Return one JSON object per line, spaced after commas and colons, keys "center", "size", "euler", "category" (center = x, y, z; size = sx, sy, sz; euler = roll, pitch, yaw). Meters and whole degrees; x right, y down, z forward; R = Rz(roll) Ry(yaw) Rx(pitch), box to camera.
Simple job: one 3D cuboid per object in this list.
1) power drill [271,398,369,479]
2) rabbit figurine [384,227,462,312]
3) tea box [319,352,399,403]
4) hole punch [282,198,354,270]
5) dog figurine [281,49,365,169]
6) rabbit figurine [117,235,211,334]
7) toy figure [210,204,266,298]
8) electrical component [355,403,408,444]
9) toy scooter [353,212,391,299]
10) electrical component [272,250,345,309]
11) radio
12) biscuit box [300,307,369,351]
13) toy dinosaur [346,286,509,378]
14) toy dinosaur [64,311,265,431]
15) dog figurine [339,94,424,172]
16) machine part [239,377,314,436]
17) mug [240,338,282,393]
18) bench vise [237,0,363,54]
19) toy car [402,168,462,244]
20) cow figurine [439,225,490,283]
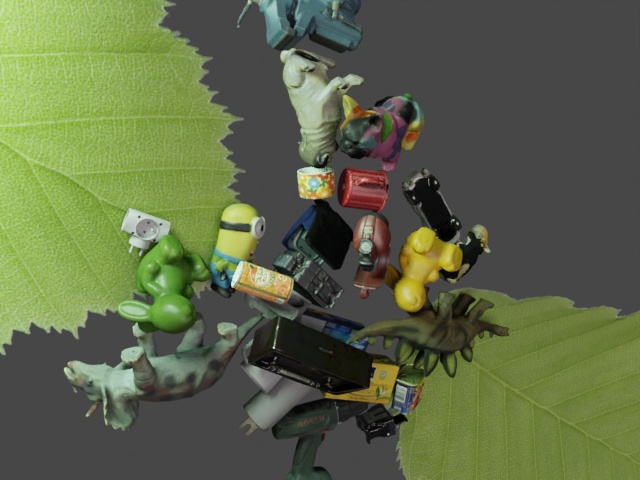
{"center": [0.001, 0.463, 1.235], "size": [0.232, 0.086, 0.207], "euler": [0, 108, -20], "category": "power drill"}
{"center": [0.201, 0.072, 1.165], "size": [0.122, 0.162, 0.173], "euler": [29, 71, -27], "category": "rabbit figurine"}
{"center": [0.086, 0.311, 1.232], "size": [0.169, 0.068, 0.098], "euler": [11, 99, -23], "category": "tea box"}
{"center": [-0.002, -0.003, 1.112], "size": [0.142, 0.092, 0.116], "euler": [44, 53, -24], "category": "hole punch"}
{"center": [-0.026, -0.249, 1.032], "size": [0.121, 0.172, 0.190], "euler": [-22, 146, -52], "category": "dog figurine"}
{"center": [-0.280, 0.098, 0.961], "size": [0.159, 0.170, 0.121], "euler": [-30, 136, 3], "category": "rabbit figurine"}
{"center": [-0.168, 0.018, 1.046], "size": [0.089, 0.082, 0.180], "euler": [20, 99, -25], "category": "toy figure"}
{"center": [0.152, 0.433, 1.288], "size": [0.119, 0.075, 0.047], "euler": [-15, 112, -12], "category": "electrical component"}
{"center": [0.103, 0.041, 1.111], "size": [0.075, 0.135, 0.183], "euler": [9, 136, 18], "category": "toy scooter"}
{"center": [-0.034, 0.077, 1.092], "size": [0.134, 0.115, 0.058], "euler": [44, 70, -25], "category": "electrical component"}
{"center": [-0.021, 0.235, 1.066], "size": [0.229, 0.131, 0.073], "euler": [28, 54, -22], "category": "radio"}
{"center": [0.014, 0.195, 1.175], "size": [0.202, 0.063, 0.059], "euler": [20, 95, -25], "category": "biscuit box"}
{"center": [0.256, 0.209, 1.230], "size": [0.471, 0.105, 0.198], "euler": [10, 88, -26], "category": "toy dinosaur"}
{"center": [-0.275, 0.251, 1.052], "size": [0.405, 0.131, 0.192], "euler": [-6, 120, -26], "category": "toy dinosaur"}
{"center": [0.113, -0.223, 1.012], "size": [0.109, 0.219, 0.191], "euler": [37, 89, 19], "category": "dog figurine"}
{"center": [-0.079, 0.329, 1.167], "size": [0.243, 0.079, 0.079], "euler": [-42, 115, -5], "category": "machine part"}
{"center": [-0.111, 0.248, 1.137], "size": [0.107, 0.081, 0.109], "euler": [-40, 108, -21], "category": "mug"}
{"center": [-0.018, -0.447, 0.963], "size": [0.224, 0.129, 0.240], "euler": [11, 80, -15], "category": "bench vise"}
{"center": [0.251, -0.068, 1.203], "size": [0.073, 0.056, 0.201], "euler": [-35, 113, -3], "category": "toy car"}
{"center": [0.335, 0.030, 1.239], "size": [0.167, 0.098, 0.068], "euler": [-43, 109, -6], "category": "cow figurine"}
